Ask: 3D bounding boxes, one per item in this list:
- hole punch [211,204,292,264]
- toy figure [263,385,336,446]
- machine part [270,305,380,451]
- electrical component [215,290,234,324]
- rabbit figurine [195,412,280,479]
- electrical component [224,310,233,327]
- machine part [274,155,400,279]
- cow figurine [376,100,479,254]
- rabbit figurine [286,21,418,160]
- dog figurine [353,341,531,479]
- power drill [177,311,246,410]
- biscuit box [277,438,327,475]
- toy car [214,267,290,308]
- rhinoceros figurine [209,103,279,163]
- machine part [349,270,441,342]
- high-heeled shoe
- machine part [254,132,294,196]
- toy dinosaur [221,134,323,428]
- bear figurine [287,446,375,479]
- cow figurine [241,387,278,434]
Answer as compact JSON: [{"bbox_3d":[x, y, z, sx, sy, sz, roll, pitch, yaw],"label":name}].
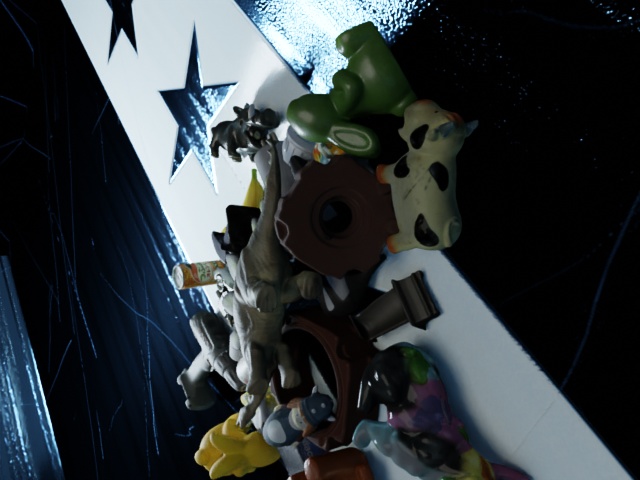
[{"bbox_3d":[-0.137,0.008,1.005,0.092,0.142,0.116,-46,46,40],"label":"hole punch"},{"bbox_3d":[-0.034,0.278,0.830,0.064,0.058,0.154,40,132,-7],"label":"toy figure"},{"bbox_3d":[0.003,0.222,0.887,0.202,0.087,0.200,18,108,49],"label":"machine part"},{"bbox_3d":[-0.198,0.134,1.170,0.094,0.021,0.063,56,132,31],"label":"electrical component"},{"bbox_3d":[-0.155,0.408,1.067,0.173,0.162,0.122,-12,71,33],"label":"rabbit figurine"},{"bbox_3d":[-0.153,0.147,1.099,0.102,0.045,0.078,25,114,46],"label":"electrical component"},{"bbox_3d":[0.025,-0.032,0.761,0.056,0.179,0.179,-147,56,-81],"label":"machine part"},{"bbox_3d":[0.141,-0.083,0.692,0.127,0.085,0.194,-4,94,48],"label":"cow figurine"},{"bbox_3d":[0.041,-0.187,0.754,0.170,0.121,0.159,-30,87,14],"label":"rabbit figurine"},{"bbox_3d":[0.159,0.250,0.691,0.219,0.108,0.191,18,104,44],"label":"dog figurine"},{"bbox_3d":[-0.243,0.290,1.196,0.232,0.086,0.207,54,135,34],"label":"power drill"},{"bbox_3d":[-0.001,0.424,0.932,0.203,0.059,0.062,58,135,28],"label":"biscuit box"},{"bbox_3d":[-0.136,0.092,1.050,0.202,0.073,0.056,26,117,46],"label":"toy car"},{"bbox_3d":[-0.145,-0.207,1.041,0.190,0.073,0.112,-1,83,52],"label":"rhinoceros figurine"},{"bbox_3d":[0.107,0.106,0.782,0.139,0.039,0.084,-35,72,34],"label":"machine part"},{"bbox_3d":[-0.002,-0.003,0.852,0.145,0.086,0.249,-43,77,25],"label":"high-heeled shoe"},{"bbox_3d":[-0.052,-0.084,0.929,0.079,0.079,0.243,-45,61,43],"label":"machine part"},{"bbox_3d":[-0.090,0.070,0.855,0.199,0.105,0.470,24,104,57],"label":"toy dinosaur"},{"bbox_3d":[0.050,0.428,0.822,0.120,0.132,0.196,-57,46,45],"label":"bear figurine"},{"bbox_3d":[-0.104,0.331,1.030,0.167,0.068,0.098,146,109,-67],"label":"cow figurine"}]
